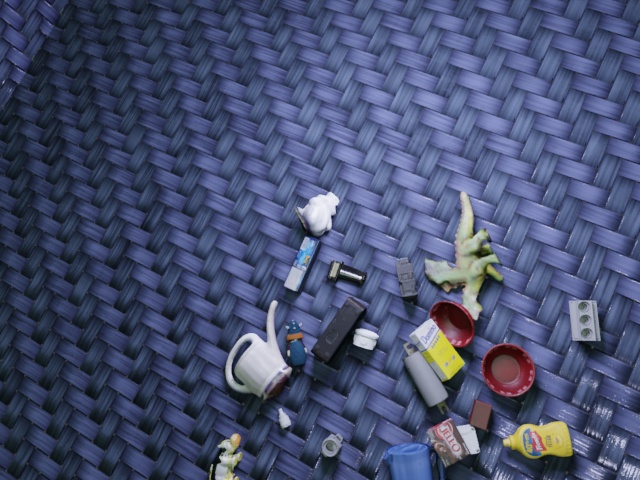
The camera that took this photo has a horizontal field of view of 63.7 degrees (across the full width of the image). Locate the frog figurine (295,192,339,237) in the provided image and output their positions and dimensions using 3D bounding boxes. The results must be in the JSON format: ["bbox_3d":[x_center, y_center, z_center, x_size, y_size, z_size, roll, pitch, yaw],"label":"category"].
[{"bbox_3d":[0.006,-0.092,1.833,0.160,0.124,0.136,-27,107,-5],"label":"frog figurine"}]

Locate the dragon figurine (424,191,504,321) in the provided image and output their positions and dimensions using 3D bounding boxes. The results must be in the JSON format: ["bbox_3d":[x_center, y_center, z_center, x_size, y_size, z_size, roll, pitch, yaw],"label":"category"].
[{"bbox_3d":[0.462,0.063,1.720,0.241,0.121,0.416,-24,73,13],"label":"dragon figurine"}]

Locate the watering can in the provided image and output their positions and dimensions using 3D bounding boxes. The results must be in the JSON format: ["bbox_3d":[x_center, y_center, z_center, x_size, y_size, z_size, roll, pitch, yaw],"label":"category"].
[{"bbox_3d":[-0.185,0.395,1.738,0.226,0.104,0.344,40,104,17],"label":"watering can"}]
